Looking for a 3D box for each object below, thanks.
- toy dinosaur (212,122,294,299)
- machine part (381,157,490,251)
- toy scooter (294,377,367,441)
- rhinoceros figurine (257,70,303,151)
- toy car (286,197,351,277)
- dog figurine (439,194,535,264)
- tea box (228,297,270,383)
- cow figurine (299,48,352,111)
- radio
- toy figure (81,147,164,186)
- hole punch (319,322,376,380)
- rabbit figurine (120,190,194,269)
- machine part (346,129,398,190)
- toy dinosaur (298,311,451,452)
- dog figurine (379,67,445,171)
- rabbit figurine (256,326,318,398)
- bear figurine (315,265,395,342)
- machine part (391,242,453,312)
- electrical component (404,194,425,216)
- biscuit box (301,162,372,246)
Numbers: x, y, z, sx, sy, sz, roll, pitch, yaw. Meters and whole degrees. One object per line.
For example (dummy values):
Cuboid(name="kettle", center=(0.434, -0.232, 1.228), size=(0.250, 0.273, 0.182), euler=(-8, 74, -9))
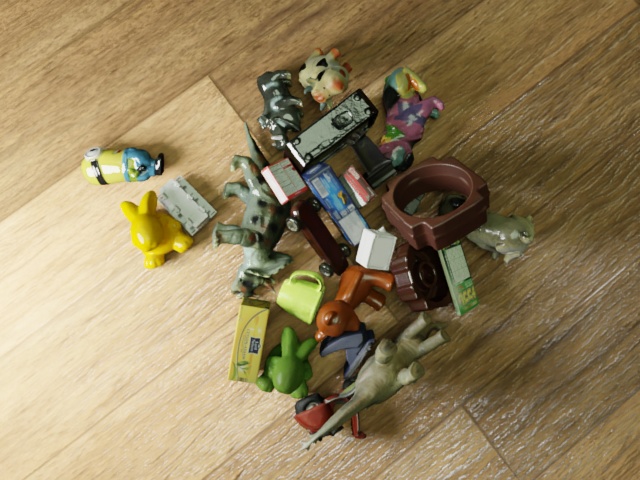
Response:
Cuboid(name="toy dinosaur", center=(-0.134, -0.064, 1.227), size=(0.192, 0.131, 0.404), euler=(16, 81, -16))
Cuboid(name="machine part", center=(0.256, -0.082, 1.194), size=(0.201, 0.201, 0.087), euler=(-31, 133, -6))
Cuboid(name="toy scooter", center=(0.038, 0.402, 1.223), size=(0.184, 0.075, 0.135), euler=(-18, 81, -14))
Cuboid(name="rhinoceros figurine", center=(-0.095, -0.305, 1.261), size=(0.112, 0.073, 0.190), euler=(-14, 87, -7))
Cuboid(name="toy car", center=(-0.003, -0.004, 1.232), size=(0.089, 0.053, 0.202), euler=(-50, 117, -33))
Cuboid(name="dog figurine", center=(0.378, -0.041, 1.238), size=(0.190, 0.172, 0.121), euler=(29, 74, -9))
Cuboid(name="tea box", center=(-0.158, 0.221, 1.201), size=(0.068, 0.098, 0.169), euler=(11, 92, -5))
Cuboid(name="cow figurine", center=(0.006, -0.366, 1.218), size=(0.127, 0.195, 0.085), euler=(-48, 121, 1))
Cuboid(name="radio", center=(0.025, -0.242, 1.237), size=(0.229, 0.131, 0.073), euler=(-39, 88, -6))
Cuboid(name="toy figure", center=(-0.448, -0.166, 1.221), size=(0.180, 0.082, 0.089), euler=(3, 85, -7))
Cuboid(name="hole punch", center=(0.062, 0.234, 1.215), size=(0.092, 0.142, 0.115), euler=(38, 96, 2))
Cuboid(name="rabbit figurine", center=(-0.363, -0.024, 1.173), size=(0.122, 0.173, 0.162), euler=(-21, 93, -2))
Cuboid(name="machine part", center=(0.112, -0.181, 1.199), size=(0.084, 0.039, 0.138), euler=(-30, 116, 11))
Cuboid(name="toy dinosaur", center=(0.137, 0.287, 1.148), size=(0.471, 0.198, 0.105), euler=(-25, 68, -42))
Cuboid(name="dog figurine", center=(0.177, -0.271, 1.266), size=(0.219, 0.108, 0.191), euler=(-45, 91, -3))
Cuboid(name="rabbit figurine", center=(-0.059, 0.280, 1.178), size=(0.121, 0.170, 0.159), euler=(23, 86, -4))
Cuboid(name="bear figurine", center=(0.075, 0.148, 1.191), size=(0.132, 0.120, 0.196), euler=(23, 44, 5))
Cuboid(name="machine part", center=(0.235, 0.080, 1.230), size=(0.179, 0.056, 0.179), euler=(16, 65, -39))
Cuboid(name="electrical component", center=(0.210, -0.088, 1.297), size=(0.063, 0.021, 0.094), euler=(33, 84, -2))
Cuboid(name="biscuit box", center=(0.040, -0.082, 1.226), size=(0.059, 0.063, 0.202), euler=(-37, 114, -4))
